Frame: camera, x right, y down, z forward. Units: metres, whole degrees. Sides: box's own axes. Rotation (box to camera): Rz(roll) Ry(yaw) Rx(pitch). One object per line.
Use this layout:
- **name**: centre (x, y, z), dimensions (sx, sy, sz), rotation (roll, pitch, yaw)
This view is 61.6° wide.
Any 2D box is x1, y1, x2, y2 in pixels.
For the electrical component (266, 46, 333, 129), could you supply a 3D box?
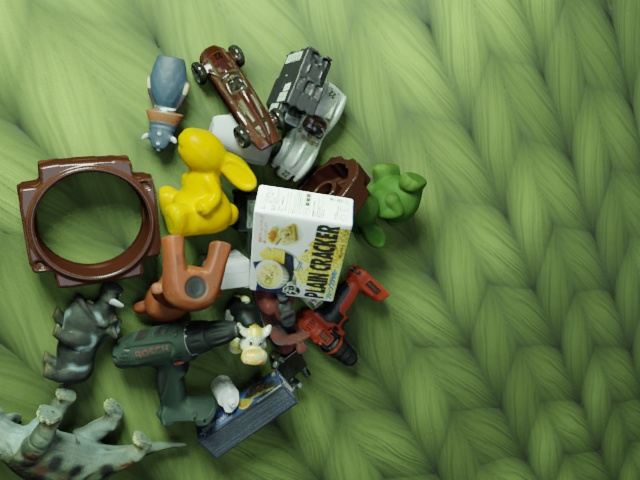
- **electrical component**: centre (-0.042, -0.266, 0.957), dimensions (0.058, 0.115, 0.134), rotation (21, 93, -25)

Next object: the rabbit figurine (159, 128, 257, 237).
- **rabbit figurine**: centre (-0.189, -0.100, 0.899), dimensions (0.162, 0.122, 0.173), rotation (-3, 111, -13)

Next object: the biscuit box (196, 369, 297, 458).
- **biscuit box**: centre (-0.148, 0.345, 1.071), dimensions (0.203, 0.059, 0.062), rotation (-34, 117, 0)

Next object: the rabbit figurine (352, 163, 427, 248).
- **rabbit figurine**: centre (0.107, -0.070, 1.088), dimensions (0.170, 0.121, 0.159), rotation (-17, 134, -38)

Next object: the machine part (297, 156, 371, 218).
- **machine part**: centre (0.014, -0.078, 1.008), dimensions (0.056, 0.180, 0.179), rotation (43, 82, -30)

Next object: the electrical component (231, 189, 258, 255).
- **electrical component**: centre (-0.127, -0.036, 1.013), dimensions (0.075, 0.048, 0.119), rotation (-7, 107, -26)

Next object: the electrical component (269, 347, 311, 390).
- **electrical component**: centre (-0.065, 0.270, 1.128), dimensions (0.078, 0.045, 0.102), rotation (-30, 115, -16)

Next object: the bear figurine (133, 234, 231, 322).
- **bear figurine**: centre (-0.241, 0.073, 0.922), dimensions (0.120, 0.196, 0.132), rotation (9, 76, -29)

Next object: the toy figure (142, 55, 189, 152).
- **toy figure**: centre (-0.254, -0.225, 0.891), dimensions (0.058, 0.064, 0.154), rotation (-17, 122, -63)

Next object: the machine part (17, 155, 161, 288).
- **machine part**: centre (-0.368, -0.032, 0.869), dimensions (0.201, 0.087, 0.201), rotation (-8, 108, -26)

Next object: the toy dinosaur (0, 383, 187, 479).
- **toy dinosaur**: centre (-0.438, 0.367, 0.927), dimensions (0.192, 0.131, 0.404), rotation (-46, 124, 5)

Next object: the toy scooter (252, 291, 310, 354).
- **toy scooter**: centre (-0.070, 0.152, 1.042), dimensions (0.075, 0.135, 0.183), rotation (-20, 111, -22)

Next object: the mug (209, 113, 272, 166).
- **mug**: centre (-0.141, -0.192, 0.950), dimensions (0.107, 0.081, 0.109), rotation (7, 76, -21)

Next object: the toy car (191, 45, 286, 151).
- **toy car**: centre (-0.136, -0.243, 0.903), dimensions (0.089, 0.053, 0.202), rotation (-29, 80, -21)

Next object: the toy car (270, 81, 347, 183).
- **toy car**: centre (-0.022, -0.204, 1.017), dimensions (0.073, 0.056, 0.201), rotation (31, 88, -30)

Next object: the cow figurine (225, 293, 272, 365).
- **cow figurine**: centre (-0.131, 0.162, 0.994), dimensions (0.068, 0.167, 0.098), rotation (6, 101, -26)

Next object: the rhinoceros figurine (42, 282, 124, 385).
- **rhinoceros figurine**: centre (-0.397, 0.157, 0.911), dimensions (0.112, 0.073, 0.190), rotation (22, 93, -29)

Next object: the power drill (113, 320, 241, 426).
- **power drill**: centre (-0.243, 0.238, 0.968), dimensions (0.232, 0.086, 0.207), rotation (-4, 123, 4)
